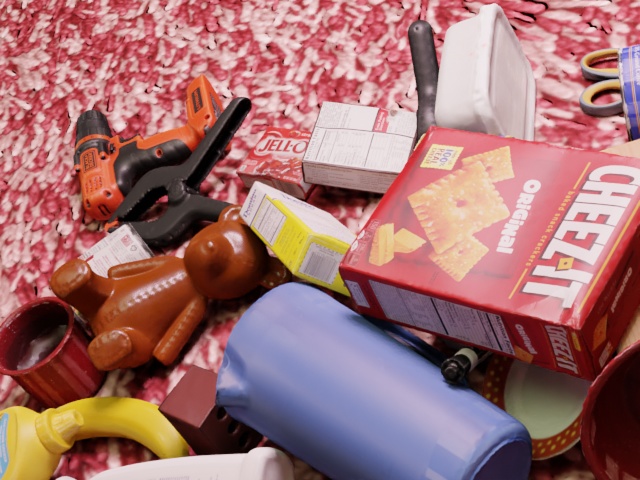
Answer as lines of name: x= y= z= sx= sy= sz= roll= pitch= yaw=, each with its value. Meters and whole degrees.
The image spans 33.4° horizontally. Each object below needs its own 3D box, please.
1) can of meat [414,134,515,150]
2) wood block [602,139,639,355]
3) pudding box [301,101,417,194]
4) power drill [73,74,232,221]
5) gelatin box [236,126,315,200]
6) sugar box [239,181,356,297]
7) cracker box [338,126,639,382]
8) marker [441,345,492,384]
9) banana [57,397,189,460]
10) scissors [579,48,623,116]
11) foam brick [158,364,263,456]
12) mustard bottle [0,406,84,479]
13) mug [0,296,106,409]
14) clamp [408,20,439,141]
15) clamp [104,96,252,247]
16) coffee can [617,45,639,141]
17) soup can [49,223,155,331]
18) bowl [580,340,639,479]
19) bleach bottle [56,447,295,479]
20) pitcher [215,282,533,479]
can of meat: x=0.138 y=-0.047 z=0.977 sx=0.084 sy=0.102 sz=0.057 roll=2 pitch=34 yaw=26
wood block: x=0.265 y=0.023 z=0.854 sx=0.091 sy=0.090 sz=0.206 roll=-17 pitch=45 yaw=14
pudding box: x=0.045 y=-0.095 z=1.098 sx=0.113 sy=0.039 sz=0.090 roll=8 pitch=55 yaw=14
power drill: x=-0.204 y=-0.122 z=1.264 sx=0.188 sy=0.057 sz=0.184 roll=-26 pitch=46 yaw=8
gelatin box: x=-0.036 y=-0.086 z=1.159 sx=0.089 sy=0.030 sz=0.073 roll=13 pitch=57 yaw=36
sugar box: x=-0.006 y=0.002 z=0.981 sx=0.048 sy=0.093 sz=0.176 roll=-64 pitch=24 yaw=5
cracker box: x=0.143 y=0.000 z=0.824 sx=0.214 sy=0.072 sz=0.164 roll=14 pitch=57 yaw=38
marker: x=0.120 y=0.088 z=0.833 sx=0.020 sy=0.020 sz=0.121 roll=-3 pitch=7 yaw=25
banana: x=-0.191 y=0.177 z=0.991 sx=0.198 sy=0.037 sz=0.069 roll=8 pitch=54 yaw=33
scissors: x=0.339 y=-0.149 z=1.029 sx=0.202 sy=0.016 sz=0.096 roll=16 pitch=61 yaw=38
foam brick: x=-0.092 y=0.155 z=0.929 sx=0.051 sy=0.078 sz=0.053 roll=15 pitch=58 yaw=39
mustard bottle: x=-0.298 y=0.207 z=0.982 sx=0.192 sy=0.058 sz=0.096 roll=-31 pitch=41 yaw=13
mug: x=-0.268 y=0.109 z=1.062 sx=0.093 sy=0.081 sz=0.117 roll=-30 pitch=43 yaw=0
clamp: x=0.121 y=-0.123 z=1.079 sx=0.039 sy=0.120 sz=0.171 roll=-11 pitch=68 yaw=26
clamp: x=-0.144 y=-0.059 z=1.163 sx=0.210 sy=0.036 sz=0.164 roll=-19 pitch=61 yaw=23
coffee can: x=0.344 y=-0.134 z=0.949 sx=0.140 sy=0.102 sz=0.102 roll=-8 pitch=47 yaw=22
soup can: x=-0.221 y=0.038 z=1.114 sx=0.102 sy=0.068 sz=0.069 roll=-37 pitch=44 yaw=-9
bowl: x=0.260 y=0.116 z=0.741 sx=0.162 sy=0.162 sz=0.055 roll=-17 pitch=20 yaw=13
bleach bottle: x=-0.147 y=0.226 z=0.895 sx=0.251 sy=0.068 sz=0.102 roll=-5 pitch=68 yaw=26
pitcher: x=0.050 y=0.135 z=0.849 sx=0.243 sy=0.145 sz=0.149 roll=28 pitch=79 yaw=38
